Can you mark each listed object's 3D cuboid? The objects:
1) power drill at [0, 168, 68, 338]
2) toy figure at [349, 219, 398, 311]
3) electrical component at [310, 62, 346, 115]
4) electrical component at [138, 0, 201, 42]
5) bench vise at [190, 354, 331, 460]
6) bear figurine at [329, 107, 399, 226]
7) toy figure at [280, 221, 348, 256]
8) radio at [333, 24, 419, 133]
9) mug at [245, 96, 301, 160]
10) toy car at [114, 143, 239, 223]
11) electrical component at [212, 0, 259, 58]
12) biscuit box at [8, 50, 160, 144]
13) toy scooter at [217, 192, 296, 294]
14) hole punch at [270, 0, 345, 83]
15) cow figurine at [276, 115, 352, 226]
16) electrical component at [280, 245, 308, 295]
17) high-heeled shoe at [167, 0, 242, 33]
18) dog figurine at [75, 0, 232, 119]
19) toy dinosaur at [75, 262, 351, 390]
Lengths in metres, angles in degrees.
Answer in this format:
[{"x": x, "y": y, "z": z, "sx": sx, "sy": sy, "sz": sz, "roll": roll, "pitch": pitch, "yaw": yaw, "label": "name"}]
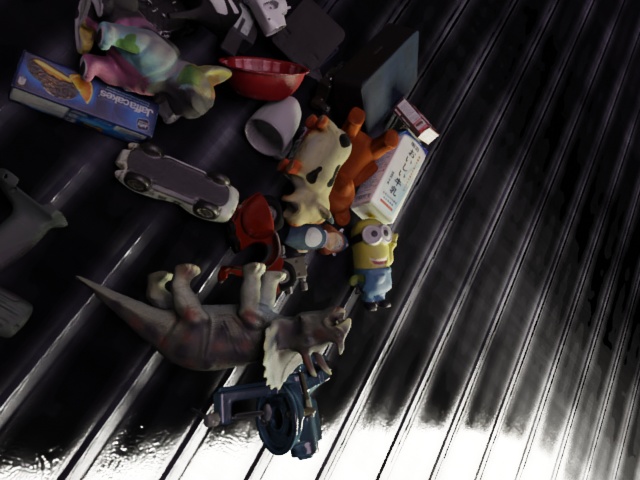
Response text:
[{"x": -0.457, "y": 0.005, "z": 0.701, "sx": 0.232, "sy": 0.086, "sz": 0.207, "roll": 42, "pitch": 59, "yaw": -24, "label": "power drill"}, {"x": 0.101, "y": 0.047, "z": 1.079, "sx": 0.082, "sy": 0.089, "sz": 0.180, "roll": -7, "pitch": 96, "yaw": -49, "label": "toy figure"}, {"x": 0.023, "y": -0.302, "z": 1.085, "sx": 0.045, "sy": 0.078, "sz": 0.102, "roll": 35, "pitch": 56, "yaw": 1, "label": "electrical component"}, {"x": -0.279, "y": -0.392, "z": 0.894, "sx": 0.115, "sy": 0.058, "sz": 0.134, "roll": -44, "pitch": 108, "yaw": -33, "label": "electrical component"}, {"x": -0.084, "y": 0.260, "z": 0.900, "sx": 0.240, "sy": 0.129, "sz": 0.223, "roll": 4, "pitch": 78, "yaw": -38, "label": "bench vise"}, {"x": 0.054, "y": -0.137, "z": 1.047, "sx": 0.120, "sy": 0.132, "sz": 0.196, "roll": 32, "pitch": 60, "yaw": -10, "label": "bear figurine"}, {"x": -0.003, "y": -0.002, "z": 1.030, "sx": 0.154, "sy": 0.058, "sz": 0.064, "roll": 12, "pitch": 120, "yaw": -33, "label": "toy figure"}, {"x": 0.122, "y": -0.334, "z": 1.117, "sx": 0.229, "sy": 0.073, "sz": 0.131, "roll": -49, "pitch": 149, "yaw": -28, "label": "radio"}, {"x": -0.074, "y": -0.210, "z": 0.999, "sx": 0.107, "sy": 0.081, "sz": 0.109, "roll": -59, "pitch": 139, "yaw": -33, "label": "mug"}, {"x": -0.230, "y": -0.092, "z": 0.874, "sx": 0.202, "sy": 0.056, "sz": 0.073, "roll": 23, "pitch": 65, "yaw": -17, "label": "toy car"}, {"x": -0.154, "y": -0.379, "z": 0.982, "sx": 0.074, "sy": 0.048, "sz": 0.119, "roll": 26, "pitch": 69, "yaw": -29, "label": "electrical component"}, {"x": -0.352, "y": -0.209, "z": 0.814, "sx": 0.202, "sy": 0.059, "sz": 0.063, "roll": 18, "pitch": 74, "yaw": -32, "label": "biscuit box"}, {"x": -0.122, "y": 0.012, "z": 0.934, "sx": 0.135, "sy": 0.075, "sz": 0.183, "roll": -12, "pitch": 88, "yaw": -23, "label": "toy scooter"}, {"x": -0.027, "y": -0.384, "z": 1.050, "sx": 0.142, "sy": 0.092, "sz": 0.116, "roll": 43, "pitch": 89, "yaw": -9, "label": "hole punch"}, {"x": -0.008, "y": -0.112, "z": 0.965, "sx": 0.127, "sy": 0.086, "sz": 0.195, "roll": 32, "pitch": 83, "yaw": -25, "label": "cow figurine"}, {"x": -0.053, "y": 0.053, "z": 1.006, "sx": 0.063, "sy": 0.021, "sz": 0.094, "roll": -12, "pitch": 89, "yaw": -35, "label": "electrical component"}, {"x": -0.220, "y": -0.455, "z": 0.863, "sx": 0.145, "sy": 0.086, "sz": 0.248, "roll": -29, "pitch": 104, "yaw": -38, "label": "high-heeled shoe"}, {"x": -0.250, "y": -0.281, "z": 0.826, "sx": 0.219, "sy": 0.108, "sz": 0.191, "roll": 9, "pitch": 54, "yaw": -43, "label": "dog figurine"}, {"x": -0.160, "y": 0.135, "z": 0.820, "sx": 0.405, "sy": 0.131, "sz": 0.192, "roll": -3, "pitch": 75, "yaw": -3, "label": "toy dinosaur"}]
